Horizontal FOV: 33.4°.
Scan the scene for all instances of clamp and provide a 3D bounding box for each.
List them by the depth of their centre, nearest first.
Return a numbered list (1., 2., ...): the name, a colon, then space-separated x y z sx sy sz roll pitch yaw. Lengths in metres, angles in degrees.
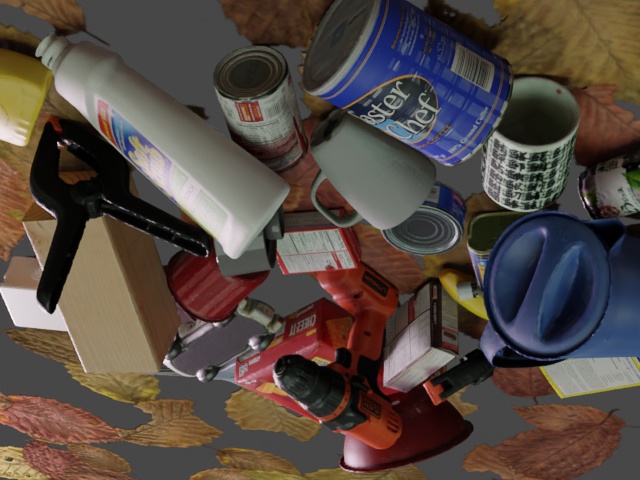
1. clamp: -0.221 -0.030 0.997 0.164 0.210 0.036 -26 152 -24
2. clamp: 0.188 0.138 1.214 0.039 0.171 0.120 52 129 13

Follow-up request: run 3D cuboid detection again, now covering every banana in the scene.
1. banana: 0.225 0.070 1.185 0.197 0.037 0.070 7 122 -2

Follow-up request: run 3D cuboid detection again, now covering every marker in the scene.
1. marker: 0.207 0.044 1.141 0.121 0.020 0.020 -13 141 6

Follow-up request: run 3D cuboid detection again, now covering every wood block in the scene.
1. wood block: -0.225 0.036 1.129 0.091 0.090 0.206 -2 126 15

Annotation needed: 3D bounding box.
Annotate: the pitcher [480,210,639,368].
1. pitcher: 0.270 0.059 1.021 0.242 0.145 0.149 10 174 -44

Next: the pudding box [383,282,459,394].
1. pudding box: 0.113 0.111 1.211 0.039 0.090 0.114 16 144 -19

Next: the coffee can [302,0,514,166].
1. coffee can: 0.071 -0.135 0.868 0.140 0.102 0.103 25 141 -23

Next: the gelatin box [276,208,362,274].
1. gelatin box: -0.007 0.001 1.137 0.089 0.030 0.073 -5 141 18

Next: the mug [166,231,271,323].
1. mug: -0.097 0.030 1.155 0.117 0.093 0.082 -3 153 -43

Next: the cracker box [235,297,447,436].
1. cracker box: 0.026 0.167 1.324 0.213 0.072 0.164 31 138 -30

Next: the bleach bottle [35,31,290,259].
1. bleach bottle: -0.147 -0.093 0.952 0.251 0.068 0.103 39 155 0

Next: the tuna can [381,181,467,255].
1. tuna can: 0.104 -0.022 1.075 0.086 0.033 0.086 8 144 5

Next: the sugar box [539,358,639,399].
1. sugar box: 0.348 0.132 1.236 0.176 0.048 0.093 -16 138 25

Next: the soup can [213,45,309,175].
1. soup can: -0.052 -0.114 0.952 0.068 0.068 0.102 0 143 11

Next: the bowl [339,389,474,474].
1. bowl: 0.093 0.213 1.233 0.162 0.161 0.055 -15 95 28

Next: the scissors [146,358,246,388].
1. scissors: -0.139 0.166 1.405 0.201 0.016 0.096 10 143 -2

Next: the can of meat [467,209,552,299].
1. can of meat: 0.204 0.015 1.090 0.102 0.057 0.084 -5 141 17

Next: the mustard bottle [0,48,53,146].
1. mustard bottle: -0.345 -0.153 0.965 0.191 0.058 0.096 20 145 -15

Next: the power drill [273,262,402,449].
1. power drill: 0.024 0.113 1.151 0.057 0.187 0.184 -19 138 35

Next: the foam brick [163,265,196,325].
1. foam brick: -0.186 0.066 1.243 0.078 0.051 0.053 -9 141 23
